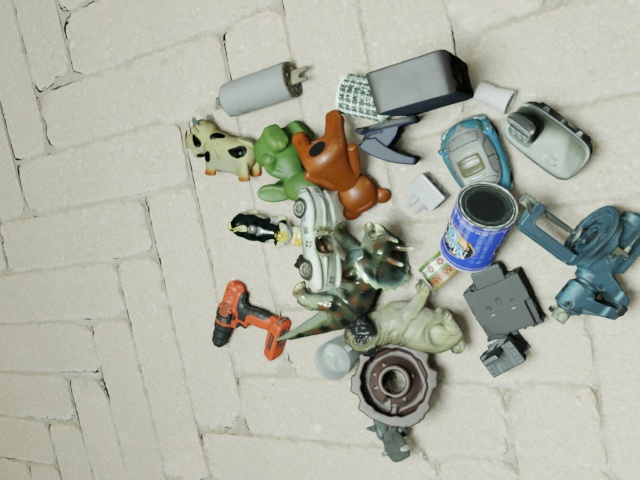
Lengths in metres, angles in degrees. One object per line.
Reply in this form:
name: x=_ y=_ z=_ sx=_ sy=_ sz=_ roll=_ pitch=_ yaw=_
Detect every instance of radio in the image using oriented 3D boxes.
radio: x=0.179 y=-0.261 z=0.917 sx=0.131 sy=0.229 sz=0.073 roll=-12 pitch=98 yaw=26

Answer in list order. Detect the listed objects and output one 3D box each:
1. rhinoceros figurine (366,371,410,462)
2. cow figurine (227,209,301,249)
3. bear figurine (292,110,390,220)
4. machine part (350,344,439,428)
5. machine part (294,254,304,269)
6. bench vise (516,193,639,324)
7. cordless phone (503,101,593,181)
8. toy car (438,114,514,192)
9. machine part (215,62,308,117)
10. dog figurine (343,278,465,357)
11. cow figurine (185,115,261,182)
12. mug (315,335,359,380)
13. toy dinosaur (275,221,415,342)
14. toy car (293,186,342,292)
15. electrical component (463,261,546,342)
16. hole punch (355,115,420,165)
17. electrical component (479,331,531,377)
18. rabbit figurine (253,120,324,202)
rhinoceros figurine: x=0.141 y=0.368 z=1.137 sx=0.073 sy=0.112 sz=0.190 roll=-25 pitch=81 yaw=27
cow figurine: x=-0.118 y=-0.023 z=1.196 sx=0.168 sy=0.098 sz=0.068 roll=12 pitch=100 yaw=25
bear figurine: x=0.048 y=-0.139 z=1.073 sx=0.120 sy=0.195 sz=0.132 roll=-31 pitch=47 yaw=22
machine part: x=0.150 y=0.285 z=1.081 sx=0.179 sy=0.056 sz=0.179 roll=-3 pitch=73 yaw=10
machine part: x=-0.014 y=0.009 z=1.168 sx=0.039 sy=0.084 sz=0.138 roll=24 pitch=122 yaw=-5
bench vise: x=0.420 y=0.018 z=0.901 sx=0.240 sy=0.129 sz=0.223 roll=36 pitch=108 yaw=-3
cordless phone: x=0.366 y=-0.164 z=0.865 sx=0.147 sy=0.184 sz=0.088 roll=43 pitch=112 yaw=13
toy car: x=0.275 y=-0.140 z=0.964 sx=0.109 sy=0.103 sz=0.161 roll=-23 pitch=88 yaw=30
machine part: x=-0.130 y=-0.320 z=1.150 sx=0.243 sy=0.079 sz=0.079 roll=-10 pitch=96 yaw=28
dog figurine: x=0.162 y=0.189 z=1.039 sx=0.190 sy=0.121 sz=0.172 roll=-37 pitch=67 yaw=-2
cow figurine: x=-0.227 y=-0.211 z=1.221 sx=0.195 sy=0.085 sz=0.127 roll=15 pitch=113 yaw=26
mug: x=0.053 y=0.236 z=1.156 sx=0.081 sy=0.107 sz=0.109 roll=43 pitch=113 yaw=13
toy dinosaur: x=0.056 y=0.108 z=1.128 sx=0.192 sy=0.131 sz=0.404 roll=34 pitch=121 yaw=15
toy car: x=-0.002 y=-0.003 z=1.013 sx=0.056 sy=0.073 sz=0.201 roll=-10 pitch=84 yaw=45
electrical component: x=0.340 y=0.110 z=1.009 sx=0.115 sy=0.058 sz=0.134 roll=-29 pitch=87 yaw=27
hole punch: x=0.134 y=-0.182 z=1.017 sx=0.116 sy=0.142 sz=0.092 roll=-6 pitch=102 yaw=17
electrical component: x=0.340 y=0.215 z=0.996 sx=0.075 sy=0.119 sz=0.048 roll=-41 pitch=81 yaw=26
rabbit figurine: x=-0.070 y=-0.141 z=1.132 sx=0.159 sy=0.121 sz=0.170 roll=-40 pitch=79 yaw=35
